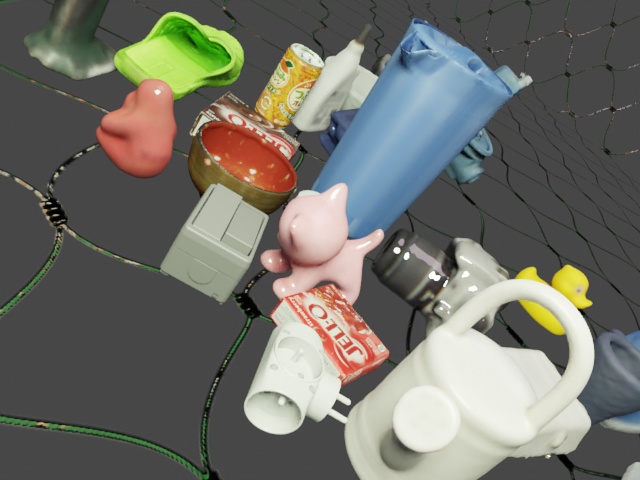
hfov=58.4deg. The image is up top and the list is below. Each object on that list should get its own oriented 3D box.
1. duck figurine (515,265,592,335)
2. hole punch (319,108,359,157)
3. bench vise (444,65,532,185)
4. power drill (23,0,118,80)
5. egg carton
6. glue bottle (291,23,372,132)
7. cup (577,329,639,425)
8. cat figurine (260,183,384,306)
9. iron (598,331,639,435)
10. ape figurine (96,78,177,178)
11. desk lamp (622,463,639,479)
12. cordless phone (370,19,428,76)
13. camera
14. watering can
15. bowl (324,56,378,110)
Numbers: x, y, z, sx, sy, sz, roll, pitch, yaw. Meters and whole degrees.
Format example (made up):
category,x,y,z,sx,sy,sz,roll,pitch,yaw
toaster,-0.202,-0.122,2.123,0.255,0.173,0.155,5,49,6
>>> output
category,x,y,z,sx,sy,sz,roll,pitch,yaw
duck figurine,0.336,0.072,0.817,0.078,0.086,0.104,-10,53,-52
hole punch,0.068,-0.146,0.831,0.101,0.091,0.108,6,42,-42
bench vise,0.252,-0.235,1.021,0.207,0.219,0.121,36,30,-2
power drill,-0.220,-0.279,0.593,0.075,0.208,0.230,35,30,-2
egg carton,0.189,0.159,0.556,0.151,0.069,0.107,11,39,-38
glue bottle,0.024,-0.233,0.824,0.037,0.173,0.078,47,31,17
cup,0.333,0.163,0.677,0.092,0.095,0.118,34,30,-5
cat figurine,0.005,0.002,0.531,0.128,0.117,0.067,11,39,-38
iron,0.456,0.166,0.756,0.259,0.141,0.118,-8,52,-51
ape figurine,-0.163,-0.110,0.536,0.078,0.092,0.076,4,43,-43
desk lamp,0.366,0.226,0.504,0.117,0.213,0.204,49,32,21
cordless phone,0.156,-0.336,1.095,0.094,0.185,0.147,32,30,-8
camera,0.136,0.036,0.640,0.137,0.100,0.143,36,30,-1
watering can,0.107,0.112,0.409,0.101,0.194,0.173,39,30,4
bowl,0.062,-0.228,0.956,0.168,0.074,0.167,27,31,-18
